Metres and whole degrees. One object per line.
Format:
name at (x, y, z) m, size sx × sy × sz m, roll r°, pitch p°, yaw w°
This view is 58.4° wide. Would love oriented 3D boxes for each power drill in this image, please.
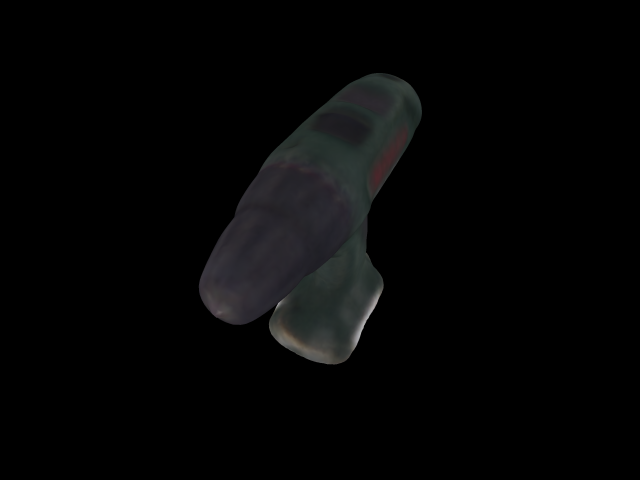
power drill at (0.004, 0.001, 0.400) m, size 0.075 × 0.208 × 0.230 m, roll 21°, pitch 58°, yaw 14°
